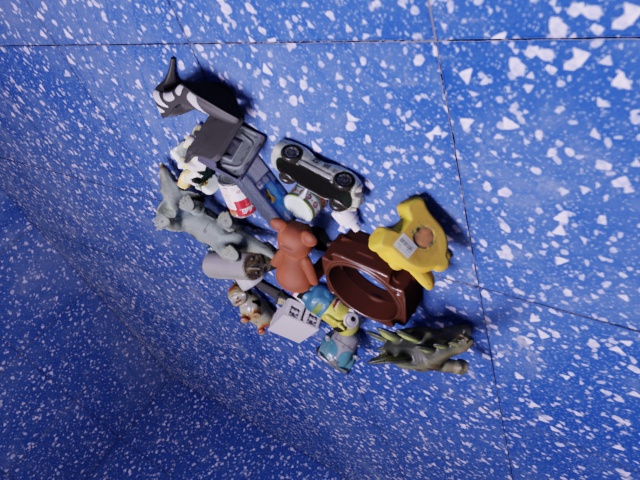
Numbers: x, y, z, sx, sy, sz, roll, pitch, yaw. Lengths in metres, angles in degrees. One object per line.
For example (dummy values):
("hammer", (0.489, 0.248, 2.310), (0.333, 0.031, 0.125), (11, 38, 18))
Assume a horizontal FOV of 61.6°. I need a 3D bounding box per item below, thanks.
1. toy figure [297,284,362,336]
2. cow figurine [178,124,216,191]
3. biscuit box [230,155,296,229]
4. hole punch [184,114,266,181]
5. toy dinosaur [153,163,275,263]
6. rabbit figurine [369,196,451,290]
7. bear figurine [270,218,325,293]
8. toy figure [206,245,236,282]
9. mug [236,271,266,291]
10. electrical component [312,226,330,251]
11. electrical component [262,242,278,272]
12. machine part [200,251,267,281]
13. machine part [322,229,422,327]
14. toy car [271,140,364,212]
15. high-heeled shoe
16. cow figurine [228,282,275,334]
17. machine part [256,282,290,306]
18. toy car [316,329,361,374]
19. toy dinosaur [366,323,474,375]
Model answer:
("toy figure", (0.026, 0.172, 1.368), (0.180, 0.082, 0.089), (32, 162, 2))
("cow figurine", (-0.261, -0.167, 1.198), (0.098, 0.068, 0.167), (26, 136, -4))
("biscuit box", (-0.127, -0.112, 1.156), (0.063, 0.059, 0.202), (-6, 128, 50))
("hole punch", (-0.183, -0.186, 1.052), (0.116, 0.142, 0.092), (23, 172, 42))
("toy dinosaur", (-0.265, -0.032, 1.342), (0.405, 0.131, 0.192), (33, -174, 3))
("rabbit figurine", (0.163, 0.008, 0.977), (0.162, 0.122, 0.173), (34, 166, -12))
("bear figurine", (-0.044, 0.018, 1.160), (0.120, 0.132, 0.195), (19, 133, 17))
("toy figure", (-0.270, 0.064, 1.570), (0.154, 0.064, 0.058), (47, -172, -6))
("mug", (-0.209, 0.077, 1.500), (0.107, 0.081, 0.109), (53, 153, -8))
("electrical component", (-0.002, -0.004, 1.208), (0.094, 0.021, 0.063), (10, 140, 42))
("electrical component", (-0.123, 0.048, 1.402), (0.078, 0.045, 0.102), (60, 156, 23))
("machine part", (-0.229, 0.066, 1.413), (0.243, 0.079, 0.079), (-1, 132, 42))
("machine part", (0.110, 0.085, 1.143), (0.201, 0.087, 0.201), (22, 149, 26))
("toy car", (-0.005, -0.120, 1.012), (0.202, 0.056, 0.073), (29, 144, 14))
("high-heeled shoe", (-0.246, -0.249, 1.050), (0.249, 0.086, 0.145), (44, 136, 26))
("cow figurine", (-0.208, 0.193, 1.639), (0.085, 0.127, 0.194), (-28, 137, 16))
("machine part", (-0.146, 0.152, 1.579), (0.139, 0.039, 0.084), (30, 159, 10))
("toy car", (0.064, 0.276, 1.438), (0.109, 0.161, 0.103), (36, 109, 4))
("toy dinosaur", (0.210, 0.224, 1.107), (0.198, 0.105, 0.471), (5, 160, -20))
